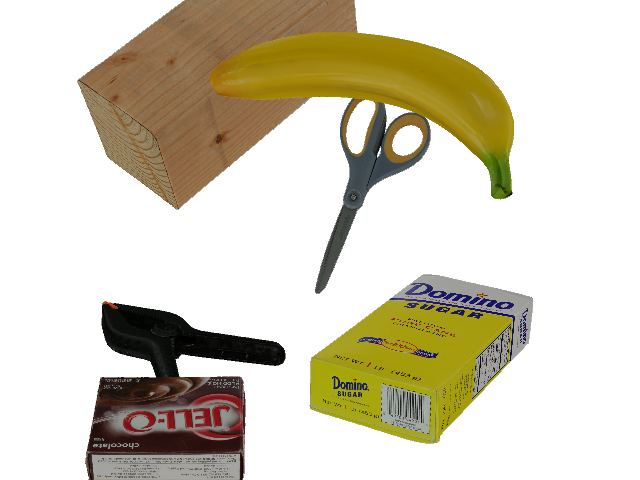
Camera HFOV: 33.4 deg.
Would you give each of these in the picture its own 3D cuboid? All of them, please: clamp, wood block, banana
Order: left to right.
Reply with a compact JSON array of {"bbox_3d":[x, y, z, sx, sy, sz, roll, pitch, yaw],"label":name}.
[{"bbox_3d":[-0.164,0.111,1.119,0.210,0.036,0.164,17,19,29],"label":"clamp"},{"bbox_3d":[-0.073,-0.135,0.834,0.090,0.205,0.091,36,-25,27],"label":"wood block"},{"bbox_3d":[0.031,-0.086,0.602,0.198,0.069,0.037,22,-30,26],"label":"banana"}]

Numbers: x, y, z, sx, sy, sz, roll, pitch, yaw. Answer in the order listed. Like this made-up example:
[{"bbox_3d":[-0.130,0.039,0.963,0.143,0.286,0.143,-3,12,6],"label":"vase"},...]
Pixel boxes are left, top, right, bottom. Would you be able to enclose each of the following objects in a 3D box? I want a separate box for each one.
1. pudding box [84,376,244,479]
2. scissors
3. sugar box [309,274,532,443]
[{"bbox_3d":[-0.112,0.141,0.793,0.113,0.039,0.090,-2,28,-4],"label":"pudding box"},{"bbox_3d":[0.052,-0.045,1.008,0.096,0.202,0.016,4,-13,8],"label":"scissors"},{"bbox_3d":[0.075,0.076,0.747,0.093,0.048,0.175,12,26,27],"label":"sugar box"}]
